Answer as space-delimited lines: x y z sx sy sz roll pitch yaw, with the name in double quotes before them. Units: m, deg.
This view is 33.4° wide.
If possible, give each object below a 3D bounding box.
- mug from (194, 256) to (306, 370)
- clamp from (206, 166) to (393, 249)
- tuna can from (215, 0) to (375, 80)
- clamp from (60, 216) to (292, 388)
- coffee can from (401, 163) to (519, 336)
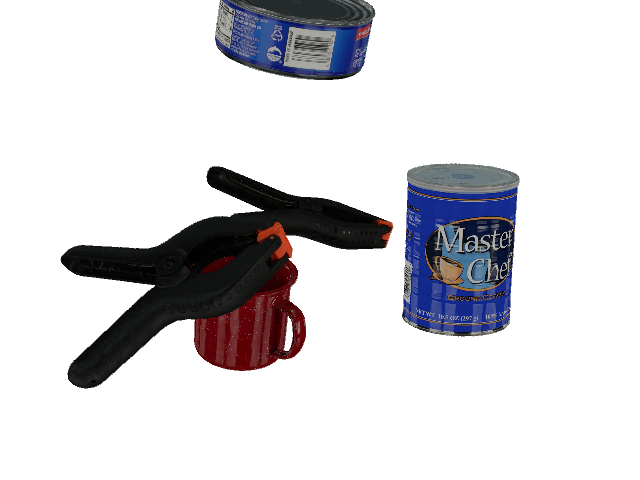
"mug" -0.060 0.065 0.933 0.117 0.081 0.093 23 30 31
"clamp" -0.020 -0.022 1.149 0.209 0.036 0.164 14 20 -12
"tuna can" -0.015 -0.118 0.589 0.086 0.034 0.086 9 25 -4
"clamp" -0.103 0.036 0.729 0.171 0.120 0.039 -15 -36 12
"coffee can" 0.129 0.006 0.996 0.103 0.140 0.103 1 15 0
